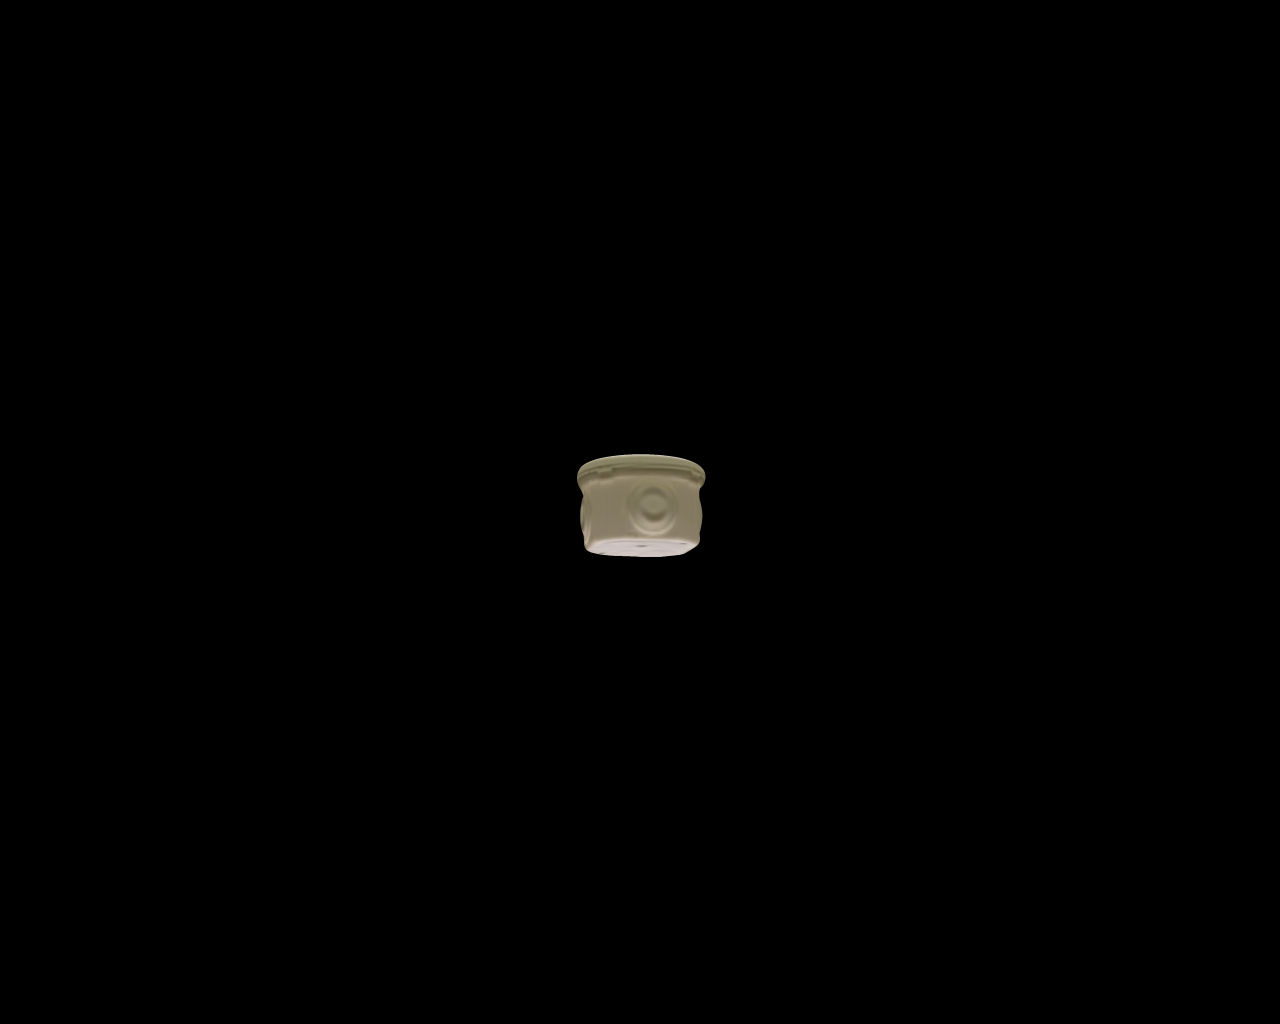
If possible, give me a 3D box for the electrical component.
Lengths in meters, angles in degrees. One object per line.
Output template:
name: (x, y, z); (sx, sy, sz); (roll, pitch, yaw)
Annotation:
electrical component: (0.001, -0.003, 0.650); (0.080, 0.051, 0.080); (0, -11, 0)
